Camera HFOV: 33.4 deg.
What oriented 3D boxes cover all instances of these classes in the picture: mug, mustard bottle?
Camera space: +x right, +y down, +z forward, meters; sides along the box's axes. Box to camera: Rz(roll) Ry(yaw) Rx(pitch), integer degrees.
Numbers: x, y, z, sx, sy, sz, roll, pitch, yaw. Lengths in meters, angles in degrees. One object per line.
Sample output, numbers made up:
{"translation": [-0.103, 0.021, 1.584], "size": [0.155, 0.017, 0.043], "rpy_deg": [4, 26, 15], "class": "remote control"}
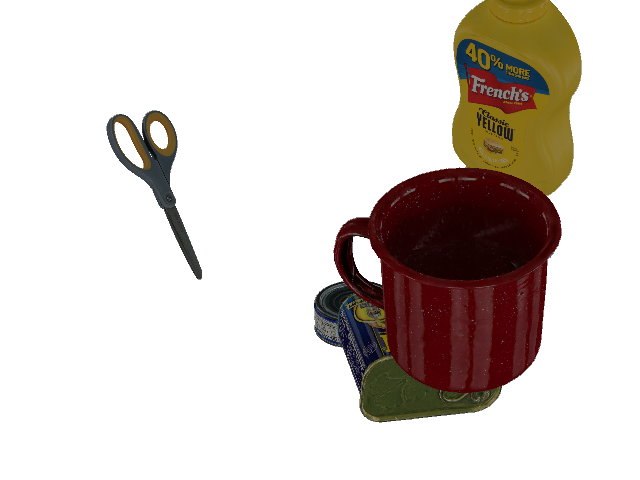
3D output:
{"translation": [0.061, 0.020, 0.545], "size": [0.117, 0.081, 0.093], "rpy_deg": [11, 42, 20], "class": "mug"}
{"translation": [0.143, -0.122, 0.781], "size": [0.096, 0.191, 0.058], "rpy_deg": [32, 60, 29], "class": "mustard bottle"}

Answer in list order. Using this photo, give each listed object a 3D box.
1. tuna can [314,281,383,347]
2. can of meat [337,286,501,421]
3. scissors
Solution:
{"translation": [0.036, 0.074, 1.095], "size": [0.086, 0.034, 0.086], "rpy_deg": [-2, 26, 1], "class": "tuna can"}
{"translation": [0.068, 0.076, 0.754], "size": [0.102, 0.057, 0.084], "rpy_deg": [-4, 34, -12], "class": "can of meat"}
{"translation": [-0.167, -0.062, 1.203], "size": [0.016, 0.201, 0.096], "rpy_deg": [-19, 20, 44], "class": "scissors"}
